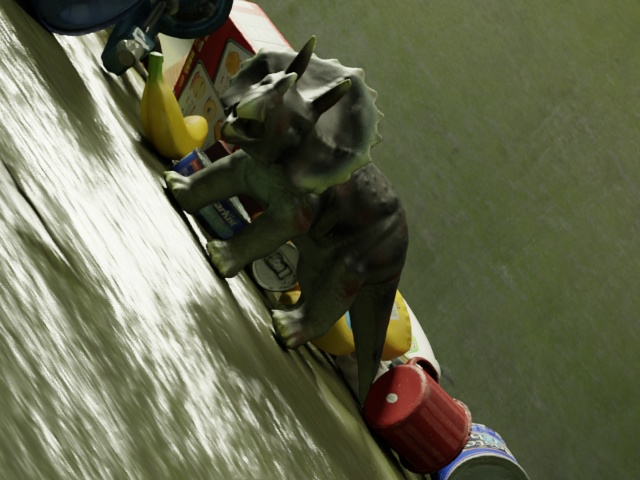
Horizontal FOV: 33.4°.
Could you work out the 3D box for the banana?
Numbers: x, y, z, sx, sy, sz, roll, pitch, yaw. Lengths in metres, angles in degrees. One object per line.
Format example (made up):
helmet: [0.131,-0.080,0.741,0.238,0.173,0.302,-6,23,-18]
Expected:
banana: [-0.132,-0.107,0.990,0.037,0.069,0.198,19,-9,6]

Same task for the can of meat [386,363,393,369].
can of meat: [0.096,0.195,1.269,0.084,0.057,0.102,53,2,17]

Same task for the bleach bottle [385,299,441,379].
bleach bottle: [0.100,0.159,1.439,0.251,0.102,0.068,-108,174,-69]

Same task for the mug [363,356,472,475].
mug: [0.101,0.175,1.119,0.081,0.093,0.117,46,45,-32]

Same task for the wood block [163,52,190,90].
wood block: [-0.132,-0.172,1.494,0.090,0.091,0.206,56,3,31]

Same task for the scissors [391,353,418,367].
scissors: [0.124,0.170,1.258,0.201,0.016,0.096,46,7,-24]

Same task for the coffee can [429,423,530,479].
coffee can: [0.185,0.281,1.247,0.103,0.103,0.140,54,2,-4]

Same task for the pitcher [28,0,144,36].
pitcher: [-0.242,-0.296,0.873,0.243,0.145,0.149,52,-10,15]

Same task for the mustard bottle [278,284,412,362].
mustard bottle: [0.021,0.073,1.097,0.191,0.058,0.096,14,52,-54]

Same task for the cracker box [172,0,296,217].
cracker box: [-0.078,-0.136,1.151,0.071,0.164,0.214,1,41,-38]

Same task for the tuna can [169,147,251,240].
tuna can: [-0.101,-0.041,0.979,0.086,0.034,0.086,55,2,-4]

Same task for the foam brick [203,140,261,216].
foam brick: [-0.094,-0.052,1.049,0.078,0.053,0.051,53,3,-4]

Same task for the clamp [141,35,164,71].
clamp: [-0.240,-0.282,1.297,0.165,0.036,0.210,36,-17,45]
